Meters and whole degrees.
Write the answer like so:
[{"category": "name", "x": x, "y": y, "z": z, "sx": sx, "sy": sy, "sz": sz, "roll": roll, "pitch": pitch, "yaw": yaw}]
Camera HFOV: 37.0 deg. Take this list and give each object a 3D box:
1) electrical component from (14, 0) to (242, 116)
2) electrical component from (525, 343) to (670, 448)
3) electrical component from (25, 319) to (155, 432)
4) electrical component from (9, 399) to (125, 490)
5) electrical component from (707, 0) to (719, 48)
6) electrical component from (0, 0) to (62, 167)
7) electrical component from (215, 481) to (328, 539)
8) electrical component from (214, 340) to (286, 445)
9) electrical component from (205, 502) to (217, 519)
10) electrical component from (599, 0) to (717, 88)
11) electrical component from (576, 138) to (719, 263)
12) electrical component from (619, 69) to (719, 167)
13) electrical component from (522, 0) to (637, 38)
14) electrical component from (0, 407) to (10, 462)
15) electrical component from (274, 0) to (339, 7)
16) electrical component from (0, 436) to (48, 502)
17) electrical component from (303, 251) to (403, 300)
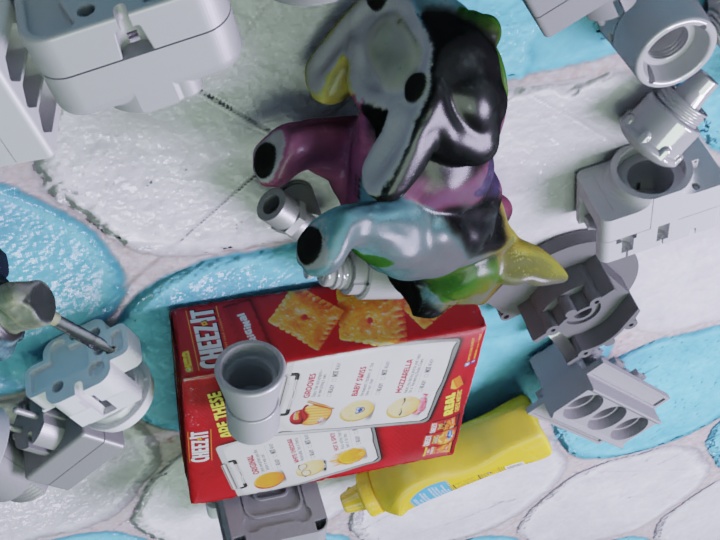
[{"category": "electrical component", "x": -0.109, "y": -0.116, "z": 0.519, "sx": 0.095, "sy": 0.053, "sz": 0.059, "roll": -19, "pitch": 143, "yaw": -2}, {"category": "electrical component", "x": 0.202, "y": 0.104, "z": 0.930, "sx": 0.079, "sy": 0.063, "sz": 0.121, "roll": -39, "pitch": 139, "yaw": 23}, {"category": "electrical component", "x": -0.176, "y": 0.074, "z": 0.726, "sx": 0.078, "sy": 0.058, "sz": 0.057, "roll": -26, "pitch": 140, "yaw": 8}, {"category": "electrical component", "x": -0.219, "y": 0.113, "z": 0.763, "sx": 0.066, "sy": 0.047, "sz": 0.077, "roll": -37, "pitch": 139, "yaw": 22}, {"category": "electrical component", "x": 0.249, "y": -0.168, "z": 0.622, "sx": 0.100, "sy": 0.048, "sz": 0.099, "roll": -26, "pitch": 143, "yaw": 7}, {"category": "electrical component", "x": -0.195, "y": -0.086, "z": 0.524, "sx": 0.077, "sy": 0.047, "sz": 0.065, "roll": -9, "pitch": 143, "yaw": 7}, {"category": "electrical component", "x": -0.075, "y": 0.181, "z": 0.859, "sx": 0.078, "sy": 0.113, "sz": 0.057, "roll": -9, "pitch": 139, "yaw": -15}, {"category": "electrical component", "x": -0.069, "y": 0.081, "z": 0.686, "sx": 0.044, "sy": 0.044, "sz": 0.065, "roll": -11, "pitch": 139, "yaw": -12}, {"category": "electrical component", "x": -0.093, "y": 0.200, "z": 0.921, "sx": 0.078, "sy": 0.058, "sz": 0.057, "roll": -10, "pitch": 139, "yaw": -14}, {"category": "electrical component", "x": 0.174, "y": -0.140, "z": 0.624, "sx": 0.055, "sy": 0.047, "sz": 0.055, "roll": -13, "pitch": 143, "yaw": -10}, {"category": "electrical component", "x": 0.199, "y": -0.052, "z": 0.743, "sx": 0.089, "sy": 0.050, "sz": 0.055, "roll": -18, "pitch": 143, "yaw": -3}, {"category": "electrical component", "x": 0.202, "y": -0.100, "z": 0.690, "sx": 0.048, "sy": 0.048, "sz": 0.062, "roll": 18, "pitch": 123, "yaw": -39}, {"category": "electrical component", "x": 0.128, "y": -0.160, "z": 0.578, "sx": 0.083, "sy": 0.047, "sz": 0.076, "roll": -30, "pitch": 143, "yaw": 13}, {"category": "electrical component", "x": -0.286, "y": 0.129, "z": 0.713, "sx": 0.064, "sy": 0.099, "sz": 0.099, "roll": 26, "pitch": 124, "yaw": -36}, {"category": "electrical component", "x": -0.025, "y": -0.159, "z": 0.504, "sx": 0.055, "sy": 0.055, "sz": 0.047, "roll": -15, "pitch": 139, "yaw": -7}, {"category": "electrical component", "x": -0.262, "y": 0.146, "z": 0.786, "sx": 0.043, "sy": 0.043, "sz": 0.081, "roll": -24, "pitch": 143, "yaw": 5}, {"category": "electrical component", "x": 0.000, "y": 0.000, "z": 0.725, "sx": 0.078, "sy": 0.040, "sz": 0.040, "roll": 0, "pitch": 139, "yaw": -25}]
